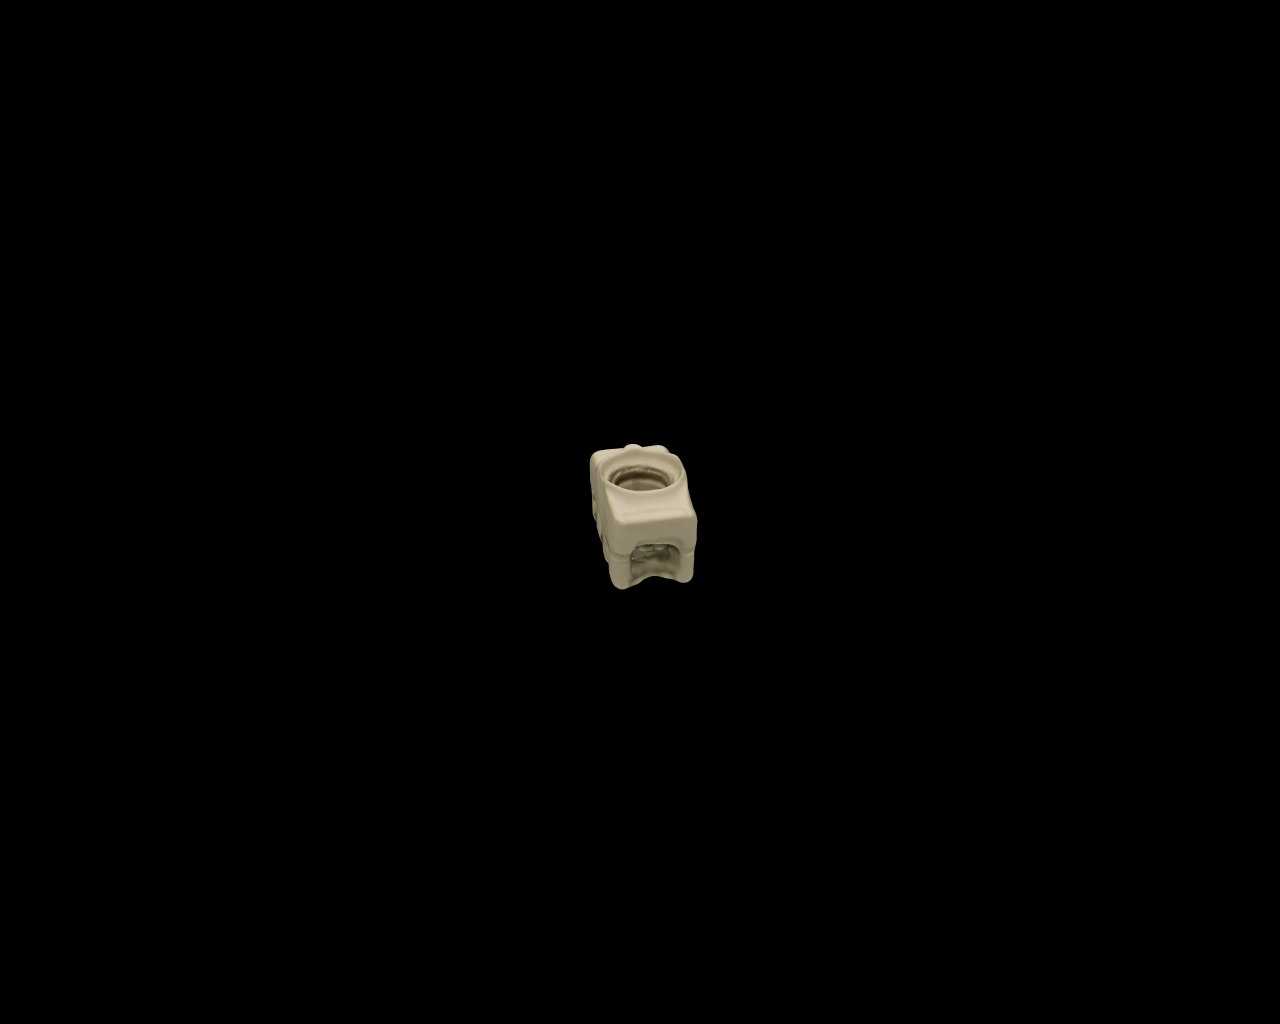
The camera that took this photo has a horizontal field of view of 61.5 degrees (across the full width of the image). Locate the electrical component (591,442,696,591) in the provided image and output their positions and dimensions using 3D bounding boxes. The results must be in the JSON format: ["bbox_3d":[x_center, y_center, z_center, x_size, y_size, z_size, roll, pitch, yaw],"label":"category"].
[{"bbox_3d":[0.001,-0.003,0.650,0.050,0.055,0.090,-6,33,-9],"label":"electrical component"}]
